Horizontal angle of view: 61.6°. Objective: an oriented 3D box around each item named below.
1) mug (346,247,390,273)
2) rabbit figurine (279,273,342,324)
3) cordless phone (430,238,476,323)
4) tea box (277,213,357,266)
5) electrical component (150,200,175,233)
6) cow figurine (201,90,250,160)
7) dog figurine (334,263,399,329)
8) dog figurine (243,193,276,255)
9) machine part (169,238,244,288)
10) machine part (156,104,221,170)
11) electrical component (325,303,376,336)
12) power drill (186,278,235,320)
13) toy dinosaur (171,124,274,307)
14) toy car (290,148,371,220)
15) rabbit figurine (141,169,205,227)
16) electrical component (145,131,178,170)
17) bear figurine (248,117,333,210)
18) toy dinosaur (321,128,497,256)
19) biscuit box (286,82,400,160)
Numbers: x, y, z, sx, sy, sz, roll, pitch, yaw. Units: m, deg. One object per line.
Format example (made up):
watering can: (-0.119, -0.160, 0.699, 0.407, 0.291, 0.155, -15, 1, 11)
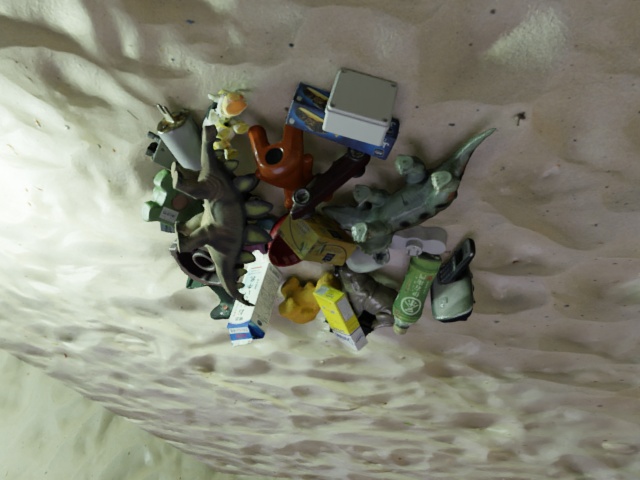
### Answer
mug: (0.114, 0.023, 1.233, 0.081, 0.109, 0.107, -10, -177, -24)
rabbit figurine: (-0.006, 0.160, 1.446, 0.173, 0.122, 0.162, -37, 112, 24)
cordless phone: (0.317, 0.093, 1.209, 0.089, 0.146, 0.184, 8, 146, -5)
tea box: (-0.002, -0.004, 1.169, 0.068, 0.098, 0.169, -52, 152, 15)
electrical component: (-0.369, -0.057, 1.332, 0.119, 0.075, 0.047, 13, 142, -3)
cow figurine: (-0.186, -0.237, 1.036, 0.068, 0.098, 0.167, -13, 153, -32)
dog figurine: (0.132, 0.123, 1.338, 0.173, 0.121, 0.190, 2, 140, 18)
dog figurine: (-0.222, -0.024, 1.297, 0.219, 0.108, 0.191, -6, 139, 30)
machine part: (-0.265, 0.042, 1.274, 0.179, 0.056, 0.179, 15, 144, 12)
machine part: (-0.265, -0.184, 1.127, 0.079, 0.079, 0.242, -4, 138, 25)
electrical component: (0.085, 0.233, 1.550, 0.134, 0.058, 0.114, 21, 141, -7)
power drill: (-0.297, 0.165, 1.585, 0.232, 0.086, 0.207, -15, 129, 33)
toy dinosaur: (-0.198, -0.027, 1.108, 0.199, 0.105, 0.470, -4, 130, -13)
toy car: (0.016, -0.114, 1.042, 0.053, 0.202, 0.089, 49, 172, 11)
rabbit figurine: (-0.327, -0.097, 1.239, 0.159, 0.121, 0.170, 12, -172, -28)
electrical component: (-0.335, -0.189, 1.179, 0.102, 0.045, 0.078, 19, 114, -8)
bear figurine: (-0.053, -0.145, 1.089, 0.120, 0.132, 0.195, -14, 160, 18)
toy dinosaur: (0.184, -0.082, 1.063, 0.405, 0.131, 0.192, -24, 166, 26)
biscuit box: (0.043, -0.216, 0.987, 0.203, 0.059, 0.062, 19, 143, -4)
